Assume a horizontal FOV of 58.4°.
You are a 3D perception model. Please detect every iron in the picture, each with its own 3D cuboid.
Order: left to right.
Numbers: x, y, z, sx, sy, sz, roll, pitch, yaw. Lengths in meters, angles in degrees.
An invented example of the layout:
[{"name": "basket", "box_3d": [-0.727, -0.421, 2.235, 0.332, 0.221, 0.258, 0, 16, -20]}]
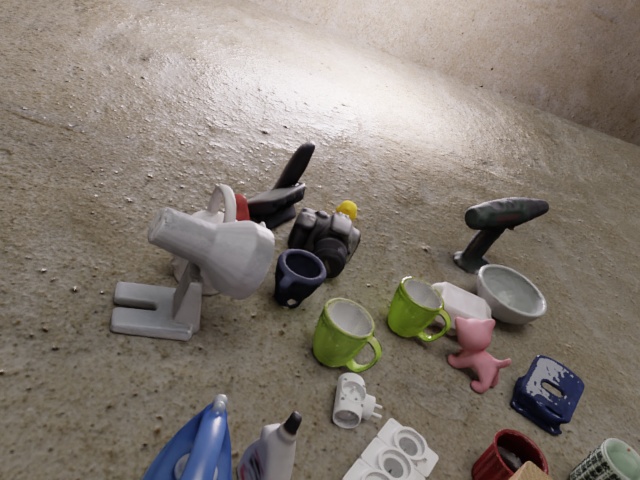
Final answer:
[{"name": "iron", "box_3d": [-0.144, 0.267, 0.670, 0.119, 0.141, 0.258, 20, 33, -8]}]

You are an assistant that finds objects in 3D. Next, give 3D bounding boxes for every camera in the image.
[{"name": "camera", "box_3d": [0.011, 0.004, 1.175, 0.143, 0.101, 0.137, 22, 33, -6]}]

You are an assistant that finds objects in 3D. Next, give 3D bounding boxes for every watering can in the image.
[{"name": "watering can", "box_3d": [-0.174, -0.009, 0.984, 0.173, 0.194, 0.100, -14, 49, -44]}]

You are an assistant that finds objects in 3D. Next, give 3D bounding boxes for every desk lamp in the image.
[{"name": "desk lamp", "box_3d": [-0.194, 0.051, 0.871, 0.204, 0.213, 0.117, 10, 36, -23]}]

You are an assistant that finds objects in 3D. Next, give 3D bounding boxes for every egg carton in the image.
[{"name": "egg carton", "box_3d": [0.283, 0.152, 1.181, 0.150, 0.069, 0.107, 24, 33, -2]}]

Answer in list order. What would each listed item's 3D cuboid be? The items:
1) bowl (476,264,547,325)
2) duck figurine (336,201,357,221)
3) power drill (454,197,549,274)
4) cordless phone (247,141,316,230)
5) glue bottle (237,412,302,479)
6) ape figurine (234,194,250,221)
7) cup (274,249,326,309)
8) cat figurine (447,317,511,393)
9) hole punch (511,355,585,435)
[{"name": "bowl", "box_3d": [0.417, 0.135, 1.290, 0.168, 0.074, 0.167, 18, 34, -12]}, {"name": "duck figurine", "box_3d": [0.052, -0.046, 1.286, 0.077, 0.086, 0.104, 25, 33, 0]}, {"name": "power drill", "box_3d": [0.423, -0.018, 1.383, 0.230, 0.208, 0.075, 0, 41, -33]}, {"name": "cordless phone", "box_3d": [-0.082, -0.127, 1.219, 0.094, 0.185, 0.148, 34, 34, 13]}, {"name": "glue bottle", "box_3d": [-0.057, 0.264, 0.703, 0.037, 0.173, 0.078, -1, 41, -34]}, {"name": "ape figurine", "box_3d": [-0.170, -0.053, 1.142, 0.076, 0.092, 0.078, 34, 34, 13]}, {"name": "cup", "box_3d": [-0.051, 0.083, 1.030, 0.091, 0.095, 0.118, 32, 34, 10]}, {"name": "cat figurine", "box_3d": [0.301, 0.203, 1.078, 0.067, 0.117, 0.127, -15, 50, -45]}, {"name": "hole punch", "box_3d": [0.427, 0.288, 1.069, 0.108, 0.091, 0.101, 33, 34, 11]}]
